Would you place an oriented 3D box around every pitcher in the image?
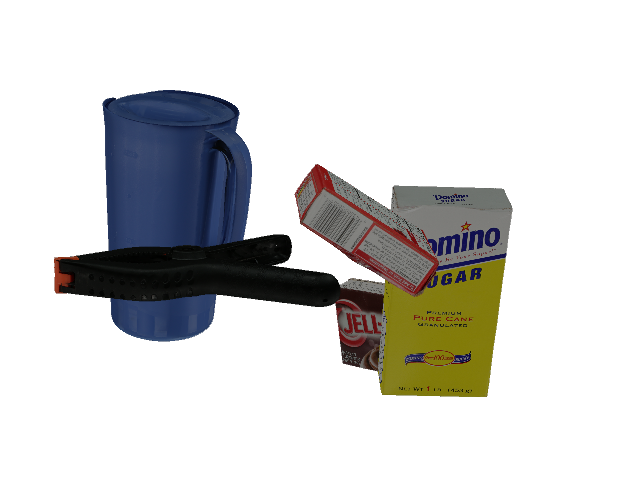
[{"bbox_3d":[-0.148,-0.022,1.077,0.145,0.243,0.149,3,22,-7],"label":"pitcher"}]

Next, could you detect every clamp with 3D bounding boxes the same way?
[{"bbox_3d":[-0.095,0.025,0.819,0.209,0.036,0.165,-3,12,-22],"label":"clamp"}]

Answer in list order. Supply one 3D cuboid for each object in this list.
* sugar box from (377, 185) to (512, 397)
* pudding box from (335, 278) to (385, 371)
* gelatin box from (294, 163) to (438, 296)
[{"bbox_3d":[0.099,0.044,0.873,0.093,0.176,0.048,1,28,-2],"label":"sugar box"},{"bbox_3d":[0.071,0.092,1.125,0.114,0.090,0.039,6,23,37],"label":"pudding box"},{"bbox_3d":[0.028,-0.007,0.672,0.089,0.030,0.073,33,11,-12],"label":"gelatin box"}]
